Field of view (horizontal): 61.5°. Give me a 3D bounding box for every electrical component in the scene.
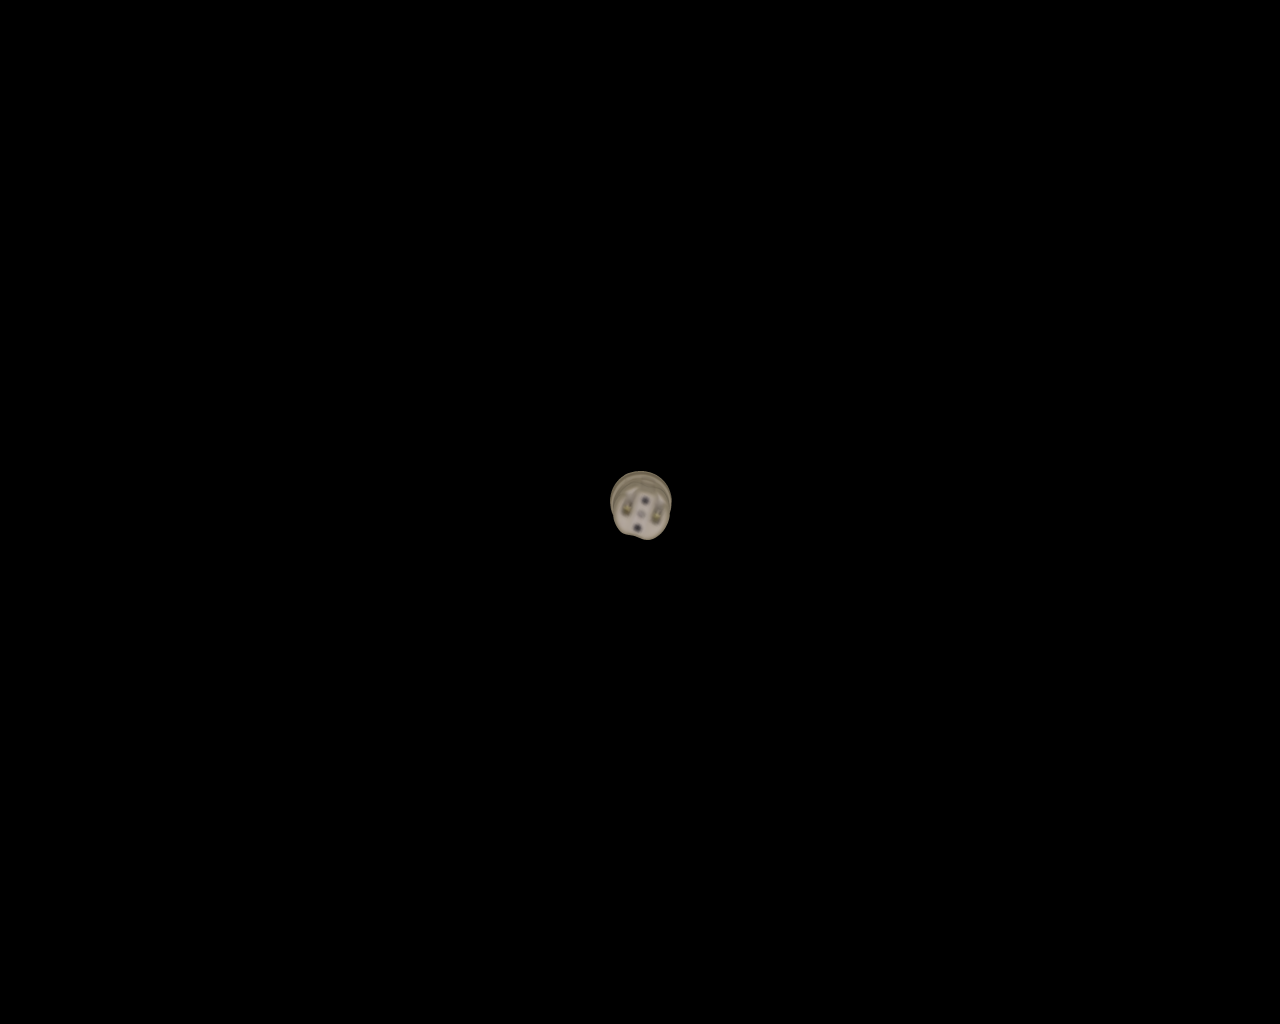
[{"bbox_3d":[0.001,-0.003,0.650,0.040,0.040,0.046,0,12,0],"label":"electrical component"}]
